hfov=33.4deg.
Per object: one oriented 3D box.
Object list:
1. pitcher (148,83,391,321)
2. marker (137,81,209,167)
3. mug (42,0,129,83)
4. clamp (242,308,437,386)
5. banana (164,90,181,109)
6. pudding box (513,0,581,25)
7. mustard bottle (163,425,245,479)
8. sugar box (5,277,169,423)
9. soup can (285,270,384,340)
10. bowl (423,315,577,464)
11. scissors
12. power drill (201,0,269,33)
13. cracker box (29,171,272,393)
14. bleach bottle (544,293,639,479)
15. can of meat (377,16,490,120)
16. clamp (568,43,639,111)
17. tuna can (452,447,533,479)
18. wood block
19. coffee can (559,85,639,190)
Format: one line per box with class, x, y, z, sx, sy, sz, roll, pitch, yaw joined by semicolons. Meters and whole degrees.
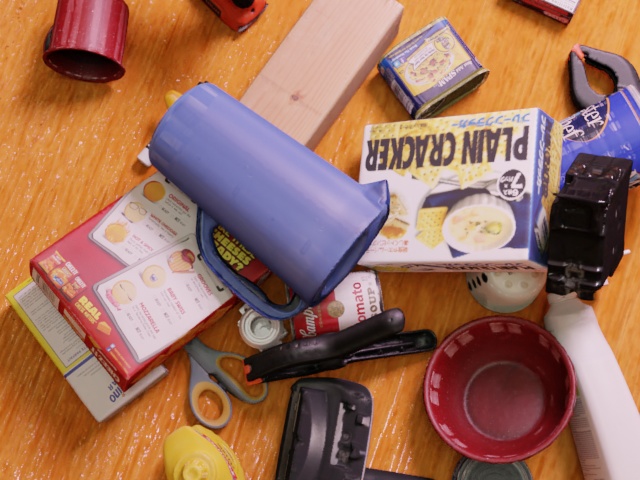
pitcher;-0.062;-0.043;1.103;0.243;0.145;0.149;38;53;9
marker;-0.166;-0.136;1.231;0.020;0.020;0.121;37;83;6
mug;-0.272;-0.234;1.222;0.117;0.093;0.081;-5;71;36
clamp;0.020;0.120;1.145;0.210;0.164;0.036;-18;71;21
banana;-0.095;-0.099;1.202;0.198;0.070;0.037;30;40;10
pudding box;0.275;-0.321;1.248;0.090;0.039;0.113;26;83;5
mustard bottle;-0.118;0.233;1.078;0.058;0.191;0.096;-33;81;-5
sugar box;-0.256;0.105;1.178;0.093;0.048;0.176;-37;85;-7
soup can;0.016;0.072;1.168;0.102;0.068;0.068;-8;80;-2
bowl;0.194;0.165;1.141;0.162;0.055;0.162;-7;64;15
scissors;-0.152;0.132;1.186;0.202;0.016;0.096;32;82;6
power drill;-0.123;-0.318;1.177;0.057;0.187;0.184;-44;84;-5
cracker box;-0.177;0.033;1.150;0.213;0.072;0.164;-38;83;-24
bleach bottle;0.293;0.165;1.130;0.068;0.103;0.251;-14;80;-11
can of meat;0.127;-0.193;1.218;0.102;0.057;0.084;-34;80;-6
clamp;0.336;-0.147;1.217;0.171;0.039;0.120;43;84;9
tuna can;0.186;0.265;1.149;0.086;0.034;0.086;0;80;1
wood block;-0.002;-0.192;1.203;0.091;0.090;0.206;35;82;5
coffee can;0.295;-0.090;1.156;0.140;0.102;0.103;-27;81;14
